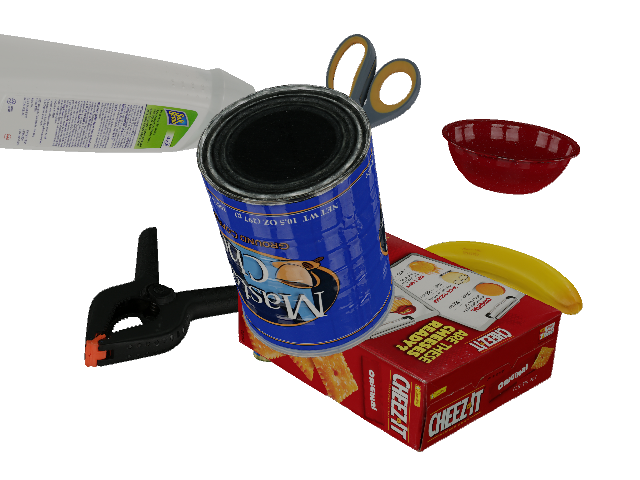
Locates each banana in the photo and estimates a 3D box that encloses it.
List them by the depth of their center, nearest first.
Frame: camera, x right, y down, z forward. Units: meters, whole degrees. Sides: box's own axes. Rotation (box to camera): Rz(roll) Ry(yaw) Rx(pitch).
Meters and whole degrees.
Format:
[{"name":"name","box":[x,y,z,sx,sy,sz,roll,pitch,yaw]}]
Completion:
[{"name":"banana","box":[0.178,0.034,1.061,0.198,0.037,0.069,13,40,36]}]

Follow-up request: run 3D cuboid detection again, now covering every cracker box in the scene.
[{"name":"cracker box","box":[0.060,0.073,0.876,0.163,0.072,0.214,-21,33,-38]}]

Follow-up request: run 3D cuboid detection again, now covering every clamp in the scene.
[{"name":"clamp","box":[-0.161,0.055,1.024,0.165,0.036,0.209,27,35,25]}]

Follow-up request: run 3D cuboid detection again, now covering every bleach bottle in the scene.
[{"name":"bleach bottle","box":[-0.157,-0.108,0.880,0.250,0.068,0.103,5,-31,-19]}]

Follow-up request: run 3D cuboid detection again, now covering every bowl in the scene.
[{"name":"bowl","box":[0.220,-0.095,1.258,0.162,0.055,0.162,4,23,-2]}]

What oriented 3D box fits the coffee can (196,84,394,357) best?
[{"name":"coffee can","box":[-0.011,-0.010,0.661,0.103,0.102,0.140,0,-43,12]}]

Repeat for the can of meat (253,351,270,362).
[{"name":"can of meat","box":[-0.029,0.098,1.263,0.102,0.084,0.057,4,14,-4]}]

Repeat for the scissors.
[{"name":"scissors","box":[0.035,-0.087,0.961,0.096,0.202,0.016,7,-7,16]}]
